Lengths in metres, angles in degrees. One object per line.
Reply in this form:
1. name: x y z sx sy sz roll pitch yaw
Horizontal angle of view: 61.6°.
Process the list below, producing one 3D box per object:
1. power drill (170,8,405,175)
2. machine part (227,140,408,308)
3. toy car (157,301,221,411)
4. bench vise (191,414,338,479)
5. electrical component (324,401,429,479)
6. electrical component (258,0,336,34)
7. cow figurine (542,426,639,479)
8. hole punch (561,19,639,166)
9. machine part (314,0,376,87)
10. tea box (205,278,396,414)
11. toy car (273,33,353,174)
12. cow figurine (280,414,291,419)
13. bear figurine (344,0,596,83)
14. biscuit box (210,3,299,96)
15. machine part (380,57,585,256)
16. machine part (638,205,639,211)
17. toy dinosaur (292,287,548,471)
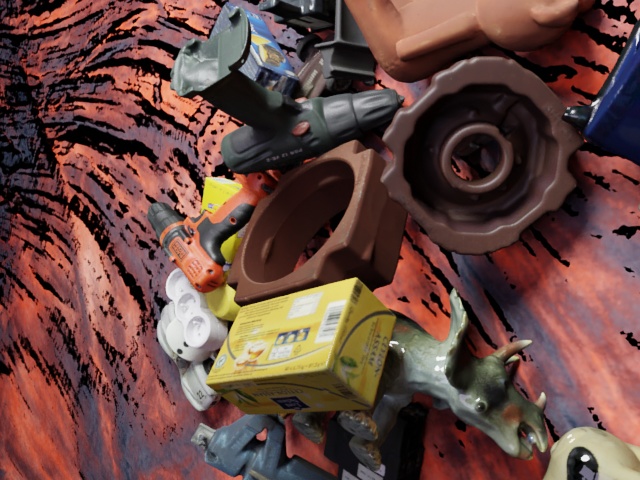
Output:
1. power drill: -0.045 -0.161 0.606 0.232 0.207 0.086 -19 66 27
2. machine part: -0.001 -0.002 0.620 0.201 0.087 0.201 -19 40 41
3. toy car: -0.228 0.196 0.930 0.202 0.056 0.073 53 126 26
4. bench vise: -0.089 0.341 0.667 0.240 0.223 0.129 -61 13 -7
5. electrical component: 0.066 0.247 0.660 0.115 0.058 0.134 21 107 43
6. electrical component: -0.023 -0.290 0.656 0.075 0.119 0.047 7 98 45
7. cow figurine: 0.225 0.259 0.495 0.127 0.085 0.194 26 114 32
8. hole punch: 0.272 -0.104 0.394 0.142 0.092 0.115 23 112 9
9. machine part: 0.037 -0.256 0.634 0.039 0.084 0.138 14 102 63
10. tea box: -0.021 0.106 0.512 0.170 0.068 0.098 -19 37 43
11. toy car: -0.030 -0.180 0.719 0.089 0.053 0.202 56 128 28
12. cow figurine: -0.036 0.172 0.745 0.098 0.068 0.167 0 95 37
13. bear figurine: 0.137 -0.223 0.501 0.196 0.120 0.131 -9 113 46
14. biscuit box: -0.094 -0.249 0.729 0.062 0.059 0.203 -56 41 31
15. machine part: 0.145 -0.078 0.501 0.179 0.056 0.179 2 111 6
16. machine part: 0.333 0.049 0.381 0.243 0.079 0.079 55 126 26
17. toy dinosaur: 0.040 0.130 0.607 0.405 0.192 0.131 7 136 47
